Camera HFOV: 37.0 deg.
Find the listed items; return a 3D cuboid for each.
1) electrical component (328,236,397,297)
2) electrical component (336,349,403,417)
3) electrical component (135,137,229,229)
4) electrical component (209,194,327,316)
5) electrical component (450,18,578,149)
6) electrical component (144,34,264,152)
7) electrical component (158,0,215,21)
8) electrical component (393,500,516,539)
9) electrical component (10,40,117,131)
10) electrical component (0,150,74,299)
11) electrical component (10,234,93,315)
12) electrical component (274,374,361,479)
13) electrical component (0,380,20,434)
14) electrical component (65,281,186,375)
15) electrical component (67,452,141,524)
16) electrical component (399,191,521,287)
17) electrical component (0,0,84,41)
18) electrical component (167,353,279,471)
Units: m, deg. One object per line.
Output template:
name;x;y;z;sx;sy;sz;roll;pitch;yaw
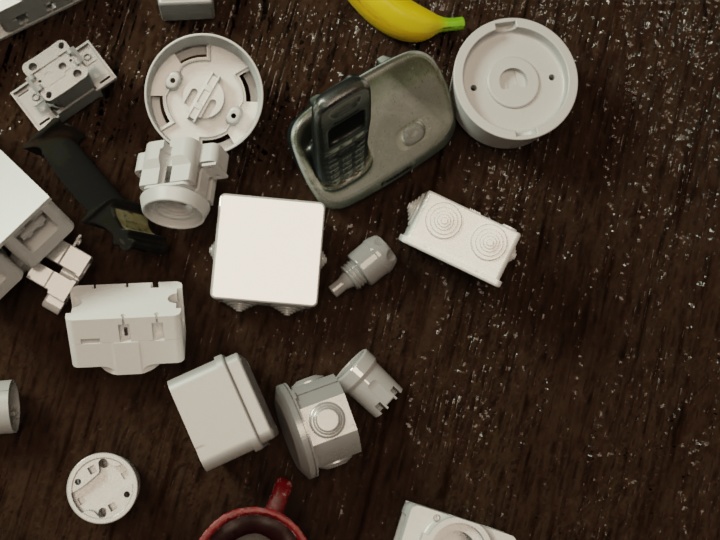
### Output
electrical component;0.000;0.000;0.921;0.061;0.035;0.035;-39;87;-6
electrical component;0.008;0.096;0.905;0.046;0.040;0.040;44;80;-4
electrical component;-0.151;-0.071;0.894;0.078;0.058;0.057;-5;63;20
electrical component;-0.078;-0.013;0.908;0.100;0.048;0.099;5;81;-4
electrical component;0.130;-0.158;0.943;0.108;0.060;0.108;1;82;-5
electrical component;-0.131;-0.146;0.912;0.099;0.064;0.099;0;94;-5
electrical component;-0.152;-0.259;0.924;0.047;0.076;0.065;-4;82;-6
electrical component;0.060;0.274;0.872;0.089;0.061;0.150;18;80;-2
electrical component;-0.252;-0.159;0.907;0.081;0.064;0.042;-38;86;-9
electrical component;-0.330;-0.062;0.861;0.186;0.060;0.105;40;80;23
electrical component;-0.258;-0.005;0.893;0.055;0.048;0.066;31;81;-8
electrical component;-0.036;0.125;0.877;0.051;0.080;0.080;-19;84;-13
electrical component;-0.321;0.114;0.870;0.081;0.043;0.043;-4;82;-6
electrical component;-0.189;0.048;0.876;0.089;0.050;0.055;-2;123;-6
electrical component;-0.205;0.175;0.869;0.055;0.047;0.055;1;82;-5
electrical component;0.083;-0.028;0.901;0.100;0.099;0.048;26;93;-1
electrical component;-0.334;-0.251;0.914;0.186;0.060;0.105;-29;85;-9
electrical component;-0.106;0.111;0.855;0.057;0.113;0.078;-24;84;-5
